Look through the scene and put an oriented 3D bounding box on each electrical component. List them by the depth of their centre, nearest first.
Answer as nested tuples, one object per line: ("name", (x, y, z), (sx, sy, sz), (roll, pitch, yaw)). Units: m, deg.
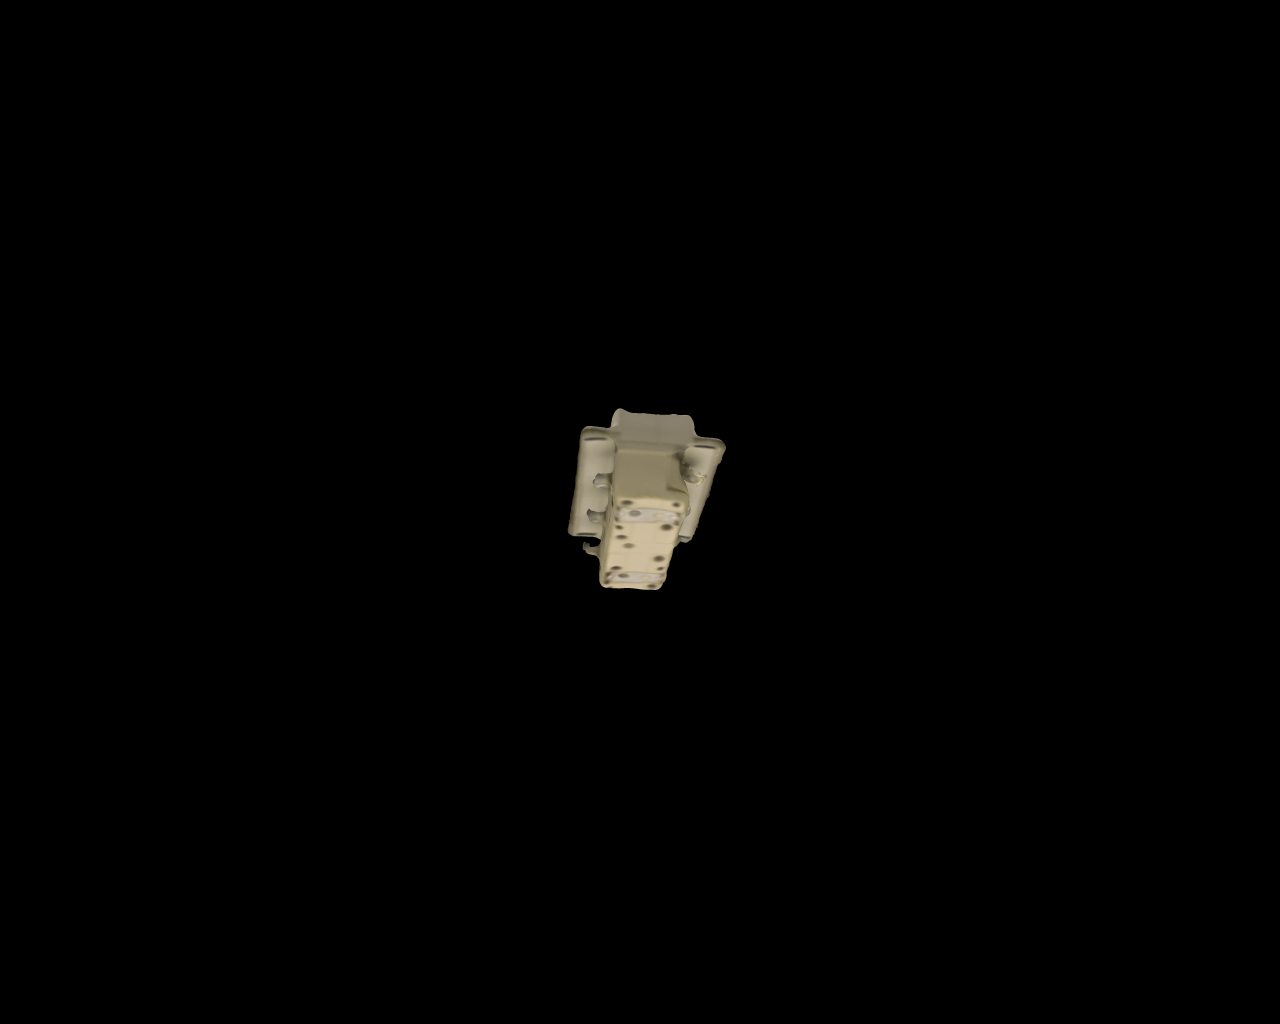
("electrical component", (0.001, -0.003, 0.650), (0.079, 0.063, 0.121), (4, -29, -6))
